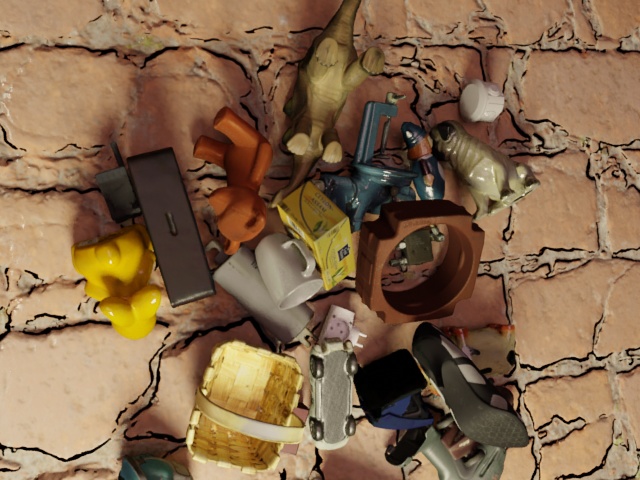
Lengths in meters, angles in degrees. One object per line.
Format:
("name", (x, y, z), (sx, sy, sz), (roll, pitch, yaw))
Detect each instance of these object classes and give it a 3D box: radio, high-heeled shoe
("radio", (-0.228, -0.016, 0.831), (0.073, 0.131, 0.229), (-16, 90, -15))
("high-heeled shoe", (0.248, 0.240, 0.897), (0.248, 0.145, 0.086), (40, 113, -20))

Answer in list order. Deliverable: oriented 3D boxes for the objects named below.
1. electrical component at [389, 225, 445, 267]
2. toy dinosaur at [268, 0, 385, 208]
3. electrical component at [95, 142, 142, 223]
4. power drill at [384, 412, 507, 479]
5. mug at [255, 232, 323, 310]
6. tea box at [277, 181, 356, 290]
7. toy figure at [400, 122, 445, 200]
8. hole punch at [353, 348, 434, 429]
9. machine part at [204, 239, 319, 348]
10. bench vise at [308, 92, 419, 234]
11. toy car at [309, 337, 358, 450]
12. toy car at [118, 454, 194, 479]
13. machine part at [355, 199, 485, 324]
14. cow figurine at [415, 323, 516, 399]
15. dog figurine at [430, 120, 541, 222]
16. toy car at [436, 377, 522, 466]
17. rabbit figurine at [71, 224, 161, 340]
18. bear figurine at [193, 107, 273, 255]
("electrical component", (0.175, 0.007, 0.978), (0.102, 0.045, 0.078), (-4, 85, -15))
("toy dinosaur", (0.011, -0.267, 0.872), (0.105, 0.199, 0.471), (24, 90, -21))
("electrical component", (-0.320, -0.089, 0.842), (0.048, 0.075, 0.119), (-22, 96, -16))
("power drill", (0.215, 0.420, 0.941), (0.207, 0.086, 0.232), (41, 76, -5))
("mug", (-0.052, 0.037, 0.826), (0.081, 0.109, 0.107), (-21, 65, -34))
("tea box", (-0.002, -0.003, 0.858), (0.068, 0.169, 0.098), (-38, 64, -13))
("toy figure", (0.186, -0.144, 0.975), (0.058, 0.064, 0.154), (-24, 107, -20))
("hole punch", (0.123, 0.262, 0.908), (0.116, 0.142, 0.092), (-22, 118, -1))
("machine part", (-0.094, 0.088, 0.886), (0.243, 0.079, 0.079), (46, 77, -7))
("bench vise", (0.080, -0.134, 0.916), (0.223, 0.129, 0.240), (7, 102, -22))
("toy car", (0.020, 0.255, 0.894), (0.073, 0.056, 0.201), (-3, 105, -15))
("toy car", (-0.238, 0.395, 0.816), (0.103, 0.109, 0.161), (-15, 99, -33))
("machine part", (0.165, 0.035, 0.914), (0.201, 0.087, 0.200), (-4, 116, -17))
("cow figurine", (0.260, 0.218, 0.968), (0.195, 0.085, 0.127), (-3, 81, -16))
("dog figurine", (0.307, -0.149, 1.006), (0.172, 0.121, 0.190), (-12, 69, -48))
("toy car", (0.281, 0.311, 0.936), (0.202, 0.053, 0.089), (-18, 68, -43))
("rabbit figurine", (-0.289, 0.074, 0.813), (0.122, 0.162, 0.173), (-19, 109, -27))
("bear figurine", (-0.140, -0.088, 0.843), (0.132, 0.120, 0.196), (28, 51, -24))
